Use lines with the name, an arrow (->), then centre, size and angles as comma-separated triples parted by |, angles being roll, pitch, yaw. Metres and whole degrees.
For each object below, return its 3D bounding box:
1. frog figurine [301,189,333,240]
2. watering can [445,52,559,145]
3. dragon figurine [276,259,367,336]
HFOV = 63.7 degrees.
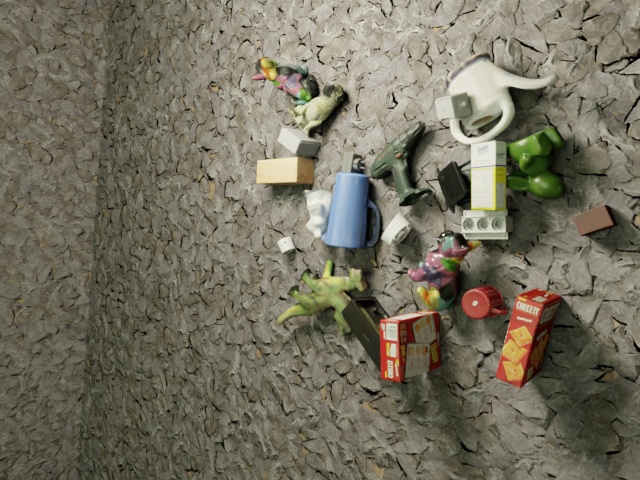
frog figurine -> 0.005, -0.087, 1.734 | 0.122, 0.163, 0.135 | -14, -31, 12
watering can -> 0.453, -0.397, 1.357 | 0.104, 0.227, 0.342 | -11, -16, -31
dragon figurine -> 0.020, 0.225, 1.750 | 0.246, 0.403, 0.123 | 46, 30, 22
